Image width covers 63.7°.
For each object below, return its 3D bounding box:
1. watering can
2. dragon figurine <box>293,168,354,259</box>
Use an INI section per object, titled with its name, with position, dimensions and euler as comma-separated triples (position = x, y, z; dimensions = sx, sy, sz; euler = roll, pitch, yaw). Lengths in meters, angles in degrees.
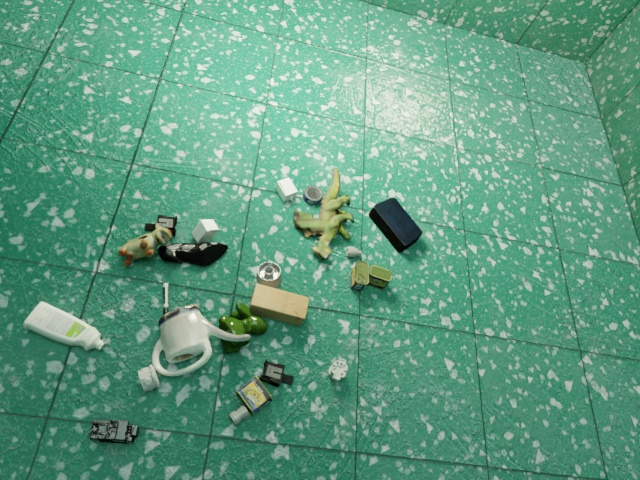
[watering can]
position = -0.421, 0.322, 1.759
dimensions = 0.348, 0.228, 0.102
euler = -24, -25, 0
[dragon figurine]
position = 0.007, -0.110, 2.180
dimensions = 0.243, 0.418, 0.120
euler = -8, -24, -11
